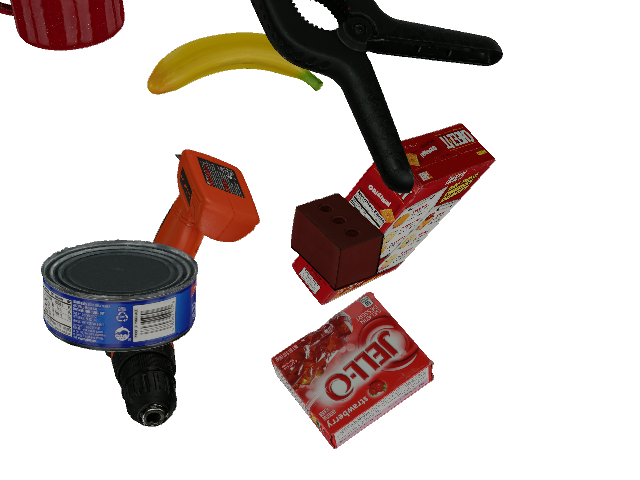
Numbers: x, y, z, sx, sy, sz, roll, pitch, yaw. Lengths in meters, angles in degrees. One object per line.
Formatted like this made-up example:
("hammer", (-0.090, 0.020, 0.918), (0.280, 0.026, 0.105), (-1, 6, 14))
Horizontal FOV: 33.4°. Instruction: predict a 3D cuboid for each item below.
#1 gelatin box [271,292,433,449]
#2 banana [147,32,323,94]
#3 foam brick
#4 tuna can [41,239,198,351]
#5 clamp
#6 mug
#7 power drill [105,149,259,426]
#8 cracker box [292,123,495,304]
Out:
("gelatin box", (0.023, 0.088, 0.740), (0.089, 0.073, 0.030), (-33, -31, -13))
("banana", (-0.091, -0.183, 1.093), (0.197, 0.070, 0.037), (-8, -40, -29))
("foam brick", (0.015, 0.000, 1.013), (0.052, 0.051, 0.078), (-20, 44, -30))
("tuna can", (-0.112, 0.030, 0.596), (0.086, 0.034, 0.086), (3, 20, -1))
("clamp", (0.023, -0.140, 0.800), (0.210, 0.164, 0.036), (31, -30, -6))
("mug", (-0.202, -0.193, 0.788), (0.117, 0.081, 0.093), (-1, 36, 1))
("power drill", (-0.119, 0.034, 0.869), (0.057, 0.188, 0.184), (20, 25, -29))
("cracker box", (0.082, -0.033, 1.247), (0.163, 0.072, 0.214), (-22, -23, -50))
